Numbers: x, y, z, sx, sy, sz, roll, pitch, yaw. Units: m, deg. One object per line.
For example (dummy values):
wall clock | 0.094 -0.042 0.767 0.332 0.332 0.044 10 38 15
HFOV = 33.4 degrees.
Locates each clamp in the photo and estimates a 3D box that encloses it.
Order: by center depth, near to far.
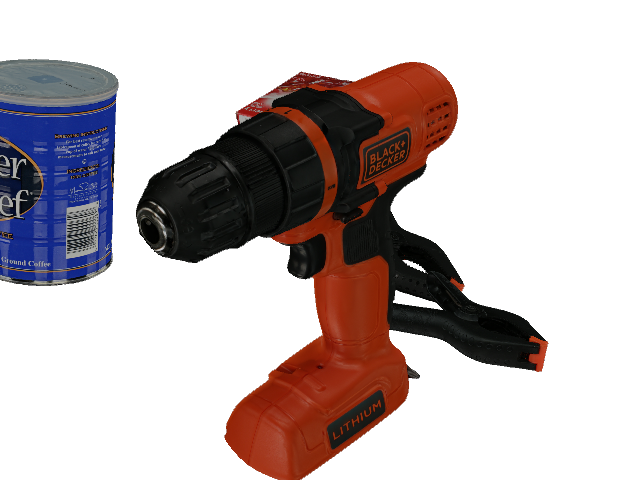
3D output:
clamp | 0.139 0.074 1.007 0.172 0.039 0.120 20 33 25
clamp | 0.071 0.010 1.242 0.164 0.036 0.210 -23 53 -40

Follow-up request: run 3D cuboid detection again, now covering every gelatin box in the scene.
gelatin box | 0.002 -0.078 0.694 0.089 0.030 0.073 17 38 31

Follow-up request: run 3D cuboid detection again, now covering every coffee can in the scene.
coffee can | -0.201 -0.051 0.778 0.103 0.140 0.103 5 23 -2

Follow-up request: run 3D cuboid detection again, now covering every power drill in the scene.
power drill | -0.007 0.021 0.504 0.057 0.188 0.184 29 40 34
